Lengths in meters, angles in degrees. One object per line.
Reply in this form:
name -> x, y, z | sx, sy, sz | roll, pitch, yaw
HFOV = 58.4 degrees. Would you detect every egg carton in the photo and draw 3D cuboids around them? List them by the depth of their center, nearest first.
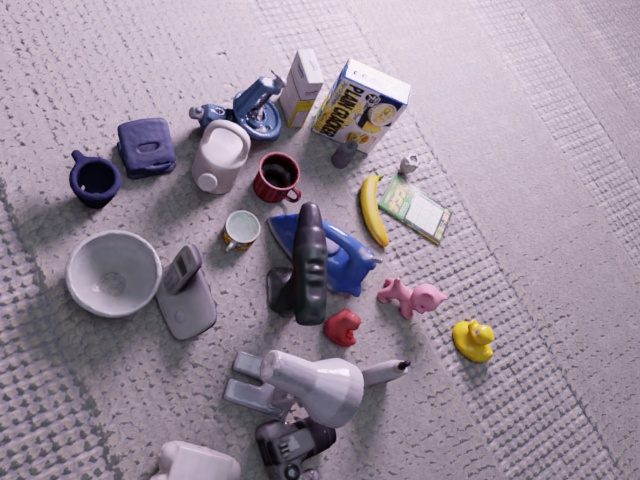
egg carton -> -0.215, 0.413, 0.990 | 0.150, 0.069, 0.107 | 20, 63, -13

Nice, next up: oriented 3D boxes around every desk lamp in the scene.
desk lamp -> -0.049, 0.263, 1.036 | 0.203, 0.213, 0.118 | 21, 62, -12

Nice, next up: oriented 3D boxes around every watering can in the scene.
watering can -> -0.200, -0.173, 1.173 | 0.101, 0.193, 0.173 | 4, 67, -19

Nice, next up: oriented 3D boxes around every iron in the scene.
iron -> 0.011, 0.004, 1.211 | 0.258, 0.141, 0.119 | 34, 60, -5

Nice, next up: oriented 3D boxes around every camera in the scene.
camera -> -0.031, 0.388, 1.055 | 0.137, 0.100, 0.143 | -16, 75, -26

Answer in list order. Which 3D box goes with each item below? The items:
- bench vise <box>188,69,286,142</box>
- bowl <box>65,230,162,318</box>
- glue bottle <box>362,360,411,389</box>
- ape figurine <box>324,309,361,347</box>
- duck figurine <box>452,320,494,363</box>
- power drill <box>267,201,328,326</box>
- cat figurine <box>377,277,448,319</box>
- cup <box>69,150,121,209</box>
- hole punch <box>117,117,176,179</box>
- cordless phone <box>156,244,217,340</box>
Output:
bench vise -> -0.161, -0.269, 1.214 | 0.208, 0.219, 0.121 | -22, 77, -27
bowl -> -0.383, 0.070, 1.066 | 0.168, 0.074, 0.167 | 8, 66, -18
glue bottle -> 0.137, 0.260, 1.134 | 0.078, 0.173, 0.037 | -6, 70, -23
ape figurine -> 0.055, 0.176, 1.184 | 0.076, 0.092, 0.078 | 19, 63, -13
duck figurine -> 0.358, 0.223, 1.287 | 0.078, 0.086, 0.104 | -35, 84, -29
power drill -> -0.041, 0.065, 1.126 | 0.076, 0.208, 0.229 | 2, 68, -20
cat figurine -> 0.207, 0.120, 1.253 | 0.128, 0.117, 0.067 | 32, 61, -6
cup -> -0.442, -0.110, 1.108 | 0.092, 0.094, 0.118 | -37, 85, -30
hole punch -> -0.354, -0.189, 1.178 | 0.109, 0.091, 0.101 | -17, 75, -26
cordless phone -> -0.238, 0.094, 1.050 | 0.094, 0.184, 0.147 | -22, 78, -28
